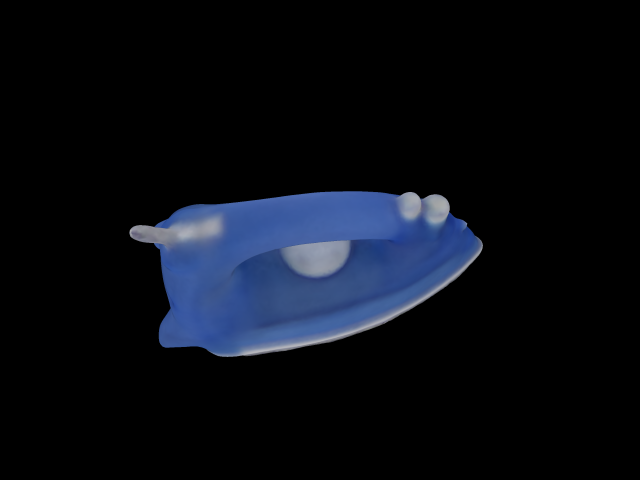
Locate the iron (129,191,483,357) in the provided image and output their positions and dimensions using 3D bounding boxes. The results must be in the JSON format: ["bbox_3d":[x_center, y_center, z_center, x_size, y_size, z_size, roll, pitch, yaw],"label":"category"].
[{"bbox_3d":[0.004,0.001,0.400,0.258,0.141,0.118,-10,70,-3],"label":"iron"}]
